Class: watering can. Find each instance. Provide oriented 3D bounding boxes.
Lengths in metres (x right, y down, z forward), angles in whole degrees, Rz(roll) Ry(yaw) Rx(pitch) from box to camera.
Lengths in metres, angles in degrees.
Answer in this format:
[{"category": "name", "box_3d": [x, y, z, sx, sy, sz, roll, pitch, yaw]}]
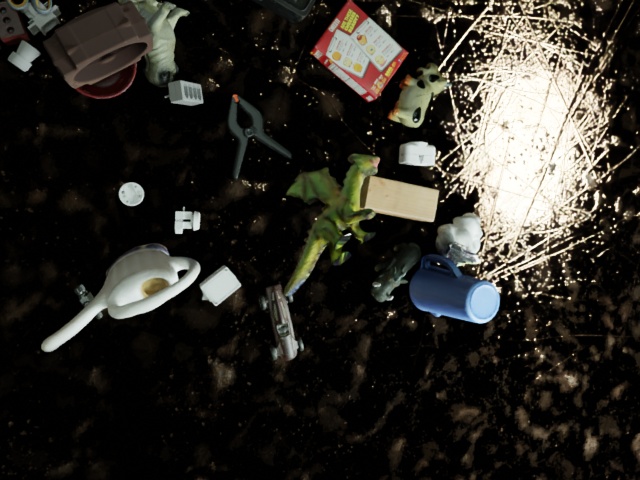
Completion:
[{"category": "watering can", "box_3d": [-0.441, 0.113, 1.152, 0.350, 0.102, 0.227, -24, 28, -14]}]

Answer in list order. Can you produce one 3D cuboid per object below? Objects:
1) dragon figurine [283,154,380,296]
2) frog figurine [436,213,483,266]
[{"category": "dragon figurine", "box_3d": [0.004, -0.067, 1.328, 0.408, 0.246, 0.121, -39, -24, 8]}, {"category": "frog figurine", "box_3d": [0.400, -0.010, 1.481, 0.137, 0.163, 0.120, 21, -40, -9]}]
